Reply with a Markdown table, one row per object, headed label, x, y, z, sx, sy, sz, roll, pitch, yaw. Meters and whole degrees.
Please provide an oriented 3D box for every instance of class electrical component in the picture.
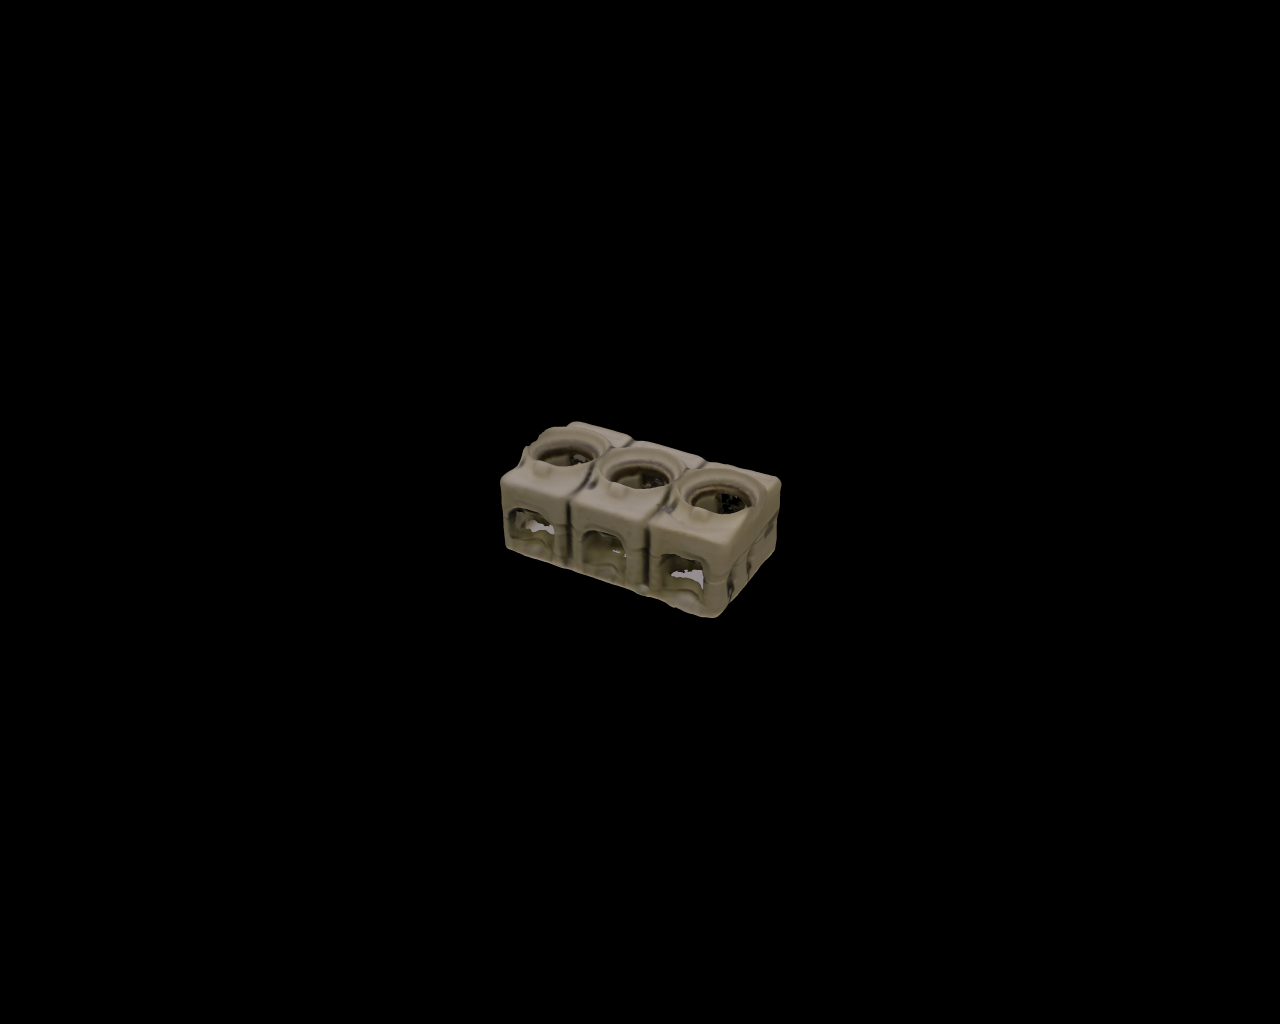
| label | x | y | z | sx | sy | sz | roll | pitch | yaw |
| --- | --- | --- | --- | --- | --- | --- | --- | --- | --- |
| electrical component | 0.001 | -0.003 | 0.650 | 0.150 | 0.061 | 0.090 | 17 | 36 | 24 |
